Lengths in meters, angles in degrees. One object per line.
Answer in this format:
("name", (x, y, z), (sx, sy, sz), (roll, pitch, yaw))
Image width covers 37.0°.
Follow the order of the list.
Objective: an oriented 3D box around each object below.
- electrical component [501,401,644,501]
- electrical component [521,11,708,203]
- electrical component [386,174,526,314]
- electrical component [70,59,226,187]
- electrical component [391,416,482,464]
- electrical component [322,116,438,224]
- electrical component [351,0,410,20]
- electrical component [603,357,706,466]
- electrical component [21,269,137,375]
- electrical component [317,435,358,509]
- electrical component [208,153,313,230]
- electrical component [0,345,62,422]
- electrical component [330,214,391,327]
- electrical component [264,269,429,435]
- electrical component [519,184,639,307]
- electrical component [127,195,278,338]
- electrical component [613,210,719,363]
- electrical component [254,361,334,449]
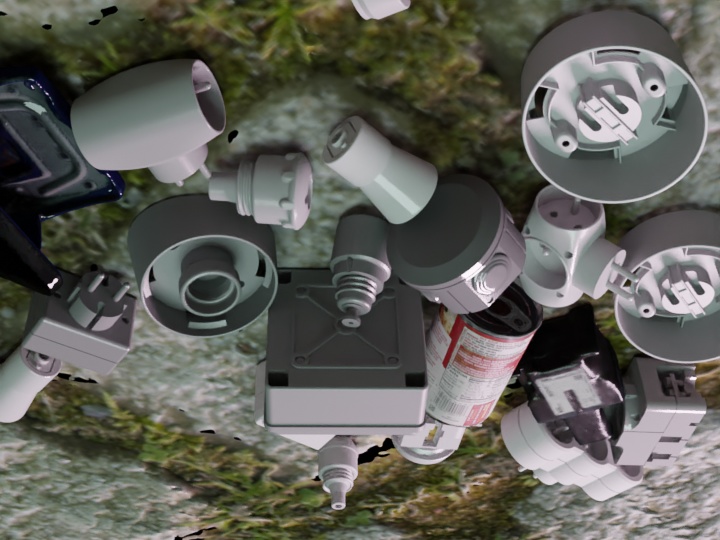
("electrical component", (0.167, 0.157, 0.907), (0.138, 0.052, 0.074), (28, 132, -31))
("electrical component", (0.139, -0.092, 0.604), (0.099, 0.064, 0.099), (-1, 140, -1))
("electrical component", (0.061, -0.016, 0.681), (0.080, 0.080, 0.051), (-23, 140, 23))
("electrical component", (-0.115, -0.078, 0.629), (0.077, 0.043, 0.079), (-15, 139, 15))
("electrical component", (0.055, 0.117, 0.853), (0.078, 0.058, 0.057), (5, 136, -8))
("electrical component", (0.010, -0.063, 0.653), (0.065, 0.044, 0.044), (35, 128, -29))
("electrical component", (0.022, -0.155, 0.541), (0.055, 0.045, 0.045), (-17, 137, 18))
("electrical component", (0.230, 0.114, 0.860), (0.056, 0.050, 0.089), (3, 140, -5))
("electrical component", (-0.186, 0.027, 0.746), (0.066, 0.047, 0.077), (24, 133, -26))
("electrical component", (-0.019, 0.173, 0.912), (0.035, 0.061, 0.035), (-1, 140, -1))
("electrical component", (-0.062, -0.050, 0.664), (0.062, 0.048, 0.048), (4, 140, 4))
("electrical component", (-0.256, 0.081, 0.813), (0.044, 0.044, 0.065), (30, 126, -31))
("electrical component", (0.000, 0.000, 0.702), (0.040, 0.078, 0.040), (7, 151, 4))
("electrical component", (-0.010, 0.055, 0.739), (0.109, 0.108, 0.056), (1, 137, -3))
("electrical component", (0.146, -0.007, 0.701), (0.079, 0.044, 0.077), (34, 147, 25))
("electrical component", (-0.104, -0.004, 0.719), (0.099, 0.064, 0.099), (-8, 132, -9))
("electrical component", (0.219, 0.010, 0.726), (0.099, 0.064, 0.099), (-1, 139, -1))
("electrical component", (-0.029, 0.086, 0.811), (0.062, 0.061, 0.096), (27, 132, -29))
